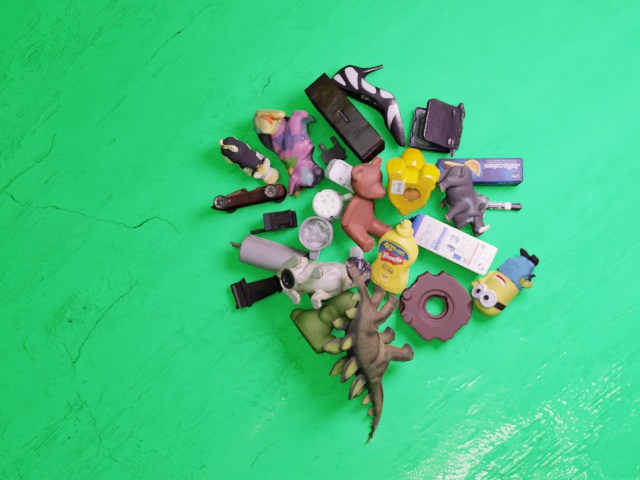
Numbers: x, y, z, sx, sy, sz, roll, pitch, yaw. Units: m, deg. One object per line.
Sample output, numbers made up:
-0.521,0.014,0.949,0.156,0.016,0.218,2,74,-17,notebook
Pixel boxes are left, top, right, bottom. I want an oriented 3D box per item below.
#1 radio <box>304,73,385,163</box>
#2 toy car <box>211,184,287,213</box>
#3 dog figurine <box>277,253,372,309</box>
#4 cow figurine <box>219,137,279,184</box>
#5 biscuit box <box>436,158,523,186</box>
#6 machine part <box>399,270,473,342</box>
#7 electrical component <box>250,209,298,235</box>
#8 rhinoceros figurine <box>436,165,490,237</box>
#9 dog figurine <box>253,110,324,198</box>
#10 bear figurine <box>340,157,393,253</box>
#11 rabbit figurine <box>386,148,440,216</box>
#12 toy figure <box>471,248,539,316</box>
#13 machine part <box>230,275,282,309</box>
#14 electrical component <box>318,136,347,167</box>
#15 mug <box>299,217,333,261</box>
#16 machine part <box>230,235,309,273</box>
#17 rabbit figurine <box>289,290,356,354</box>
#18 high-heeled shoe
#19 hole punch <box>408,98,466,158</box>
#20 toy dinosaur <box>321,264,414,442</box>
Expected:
0.065,-0.293,1.330,0.073,0.131,0.229,-39,82,7,radio
-0.184,-0.110,1.390,0.202,0.089,0.053,-10,87,11,toy car
0.012,0.081,1.305,0.173,0.190,0.121,28,117,35,dog figurine
-0.182,-0.207,1.389,0.167,0.098,0.068,32,88,10,cow figurine
0.386,-0.165,1.306,0.203,0.059,0.062,1,88,10,biscuit box
0.284,0.162,1.316,0.179,0.056,0.179,0,88,8,machine part
-0.122,-0.046,1.386,0.119,0.075,0.047,-9,87,12,electrical component
0.343,-0.091,1.278,0.112,0.073,0.190,-22,116,10,rhinoceros figurine
-0.083,-0.217,1.369,0.192,0.108,0.219,3,91,9,dog figurine
0.122,-0.089,1.292,0.132,0.120,0.195,39,132,24,bear figurine
0.225,-0.147,1.299,0.122,0.173,0.162,0,132,11,rabbit figurine
0.443,0.105,1.277,0.180,0.082,0.089,-43,111,-1,toy figure
-0.165,0.130,1.405,0.139,0.039,0.084,-15,80,11,machine part
0.037,-0.218,1.388,0.063,0.021,0.094,-30,83,7,electrical component
-0.003,-0.004,1.346,0.081,0.107,0.109,3,93,11,mug
-0.117,0.044,1.379,0.243,0.079,0.079,16,91,9,machine part
0.021,0.183,1.350,0.170,0.121,0.159,-36,75,-11,rabbit figurine
0.120,-0.331,1.351,0.145,0.086,0.248,-18,80,11,high-heeled shoe
0.285,-0.274,1.322,0.116,0.092,0.142,14,81,-21,hole punch
0.114,0.273,1.281,0.198,0.105,0.470,-25,112,-19,toy dinosaur
